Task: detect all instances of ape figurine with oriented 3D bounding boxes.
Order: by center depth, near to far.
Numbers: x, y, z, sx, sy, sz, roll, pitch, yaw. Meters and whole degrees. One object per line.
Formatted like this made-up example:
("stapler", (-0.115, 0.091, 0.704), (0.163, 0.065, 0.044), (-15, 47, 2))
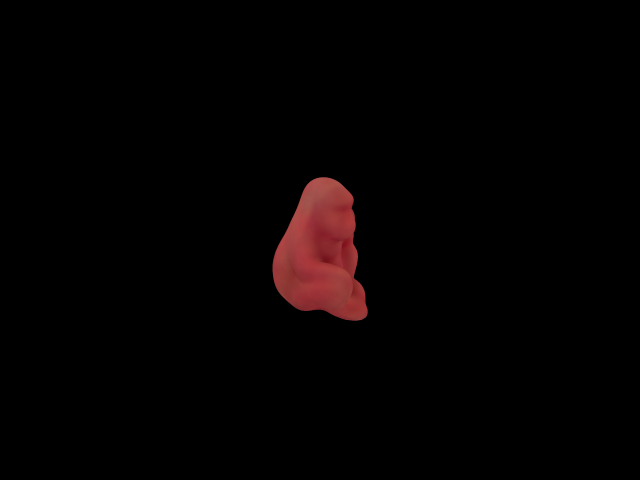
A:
("ape figurine", (0.004, 0.001, 0.400), (0.076, 0.092, 0.078), (13, 32, 23))
